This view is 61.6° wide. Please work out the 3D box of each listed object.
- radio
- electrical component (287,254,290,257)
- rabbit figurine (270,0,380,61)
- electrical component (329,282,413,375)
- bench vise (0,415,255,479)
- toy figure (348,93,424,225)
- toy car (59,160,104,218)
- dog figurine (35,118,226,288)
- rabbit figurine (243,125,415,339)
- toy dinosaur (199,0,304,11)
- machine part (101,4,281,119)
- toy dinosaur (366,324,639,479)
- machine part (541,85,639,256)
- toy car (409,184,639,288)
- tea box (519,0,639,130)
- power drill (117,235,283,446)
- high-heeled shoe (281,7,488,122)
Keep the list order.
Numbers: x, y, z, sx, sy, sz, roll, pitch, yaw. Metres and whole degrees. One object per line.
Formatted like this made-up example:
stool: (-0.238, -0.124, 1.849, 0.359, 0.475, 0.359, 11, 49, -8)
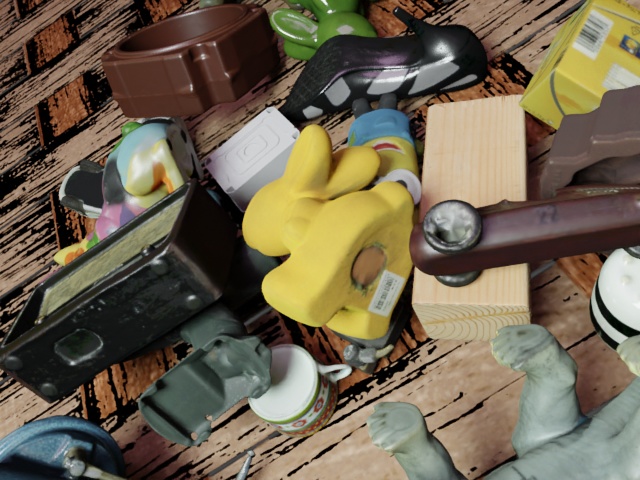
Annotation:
radio: (-0.191, 0.048, 0.513, 0.230, 0.073, 0.131, -33, 27, 14)
electrical component: (-0.001, -0.002, 0.559, 0.075, 0.047, 0.119, -25, 39, 11)
rabbit figurine: (0.015, -0.298, 0.698, 0.159, 0.121, 0.170, -17, 71, 9)
electrical component: (0.051, 0.072, 0.508, 0.078, 0.045, 0.102, 27, 75, 32)
bench vise: (-0.200, 0.222, 0.477, 0.241, 0.223, 0.128, 0, 76, 60)
toy figure: (0.070, -0.074, 0.564, 0.082, 0.089, 0.180, -24, 45, 25)
toy car: (-0.273, -0.059, 0.724, 0.202, 0.056, 0.073, 13, 74, 26)
dog figurine: (-0.228, -0.018, 0.607, 0.219, 0.191, 0.109, -22, 32, 3)
rabbit figurine: (-0.009, -0.015, 0.467, 0.173, 0.122, 0.162, 23, 99, 50)
toy dinosaur: (-0.172, -0.418, 0.801, 0.472, 0.198, 0.105, -8, 56, 18)
machine part: (-0.173, -0.247, 0.727, 0.201, 0.087, 0.201, 4, 41, 26)
toy dinosaur: (0.144, 0.169, 0.345, 0.405, 0.192, 0.131, -26, 23, 1)
machine part: (0.259, -0.043, 0.407, 0.180, 0.179, 0.056, 9, 63, 28)
toy car: (0.162, -0.011, 0.370, 0.202, 0.089, 0.053, -11, 63, 14)
tea box: (0.273, -0.120, 0.457, 0.170, 0.068, 0.098, 33, 76, 0)
power drill: (-0.128, 0.098, 0.526, 0.232, 0.086, 0.207, -36, 22, 1)
high-heeled shoe: (0.073, -0.187, 0.655, 0.249, 0.145, 0.086, -25, 51, 45)
